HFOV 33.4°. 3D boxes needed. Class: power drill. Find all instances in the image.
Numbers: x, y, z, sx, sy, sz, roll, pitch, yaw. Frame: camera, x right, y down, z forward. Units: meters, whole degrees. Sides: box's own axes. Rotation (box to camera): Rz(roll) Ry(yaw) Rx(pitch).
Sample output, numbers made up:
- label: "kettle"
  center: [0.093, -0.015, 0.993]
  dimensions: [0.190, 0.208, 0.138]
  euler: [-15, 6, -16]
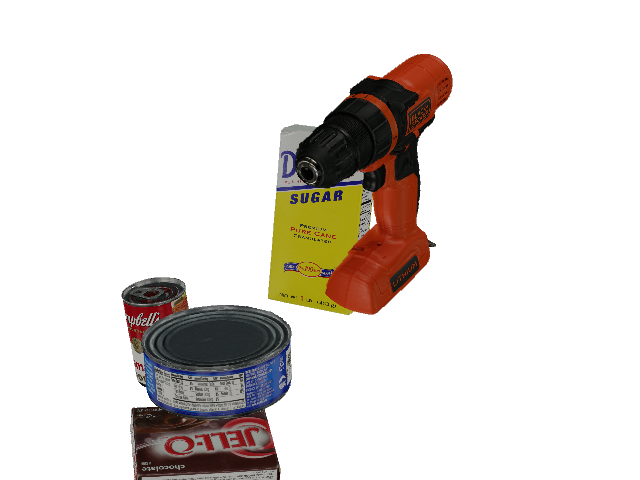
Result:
- label: "power drill"
  center: [0.042, -0.036, 0.843]
  dimensions: [0.057, 0.188, 0.184]
  euler: [24, 42, 27]

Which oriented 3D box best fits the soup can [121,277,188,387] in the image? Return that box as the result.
- label: "soup can"
  center: [-0.171, 0.099, 1.143]
  dimensions: [0.068, 0.102, 0.068]
  euler: [-5, 22, 2]

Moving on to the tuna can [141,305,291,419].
- label: "tuna can"
  center: [-0.059, 0.069, 0.614]
  dimensions: [0.086, 0.034, 0.086]
  euler: [-2, 19, 0]

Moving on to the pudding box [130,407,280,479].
- label: "pudding box"
  center: [-0.094, 0.170, 0.855]
  dimensions: [0.113, 0.039, 0.090]
  euler: [-3, 25, -11]

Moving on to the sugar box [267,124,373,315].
- label: "sugar box"
  center: [0.002, -0.022, 1.059]
  dimensions: [0.093, 0.176, 0.048]
  euler: [9, 16, 21]
